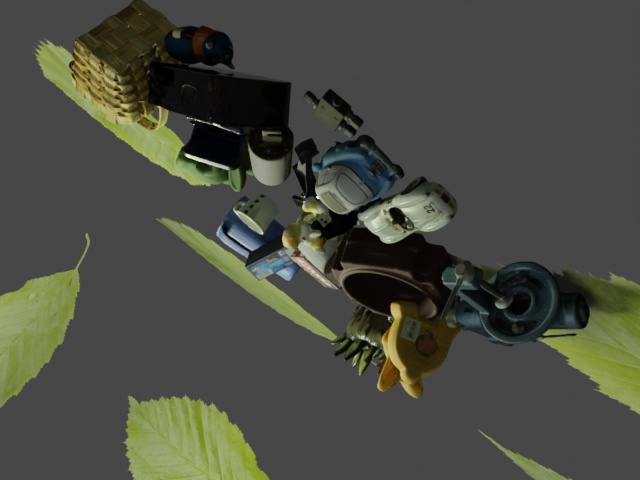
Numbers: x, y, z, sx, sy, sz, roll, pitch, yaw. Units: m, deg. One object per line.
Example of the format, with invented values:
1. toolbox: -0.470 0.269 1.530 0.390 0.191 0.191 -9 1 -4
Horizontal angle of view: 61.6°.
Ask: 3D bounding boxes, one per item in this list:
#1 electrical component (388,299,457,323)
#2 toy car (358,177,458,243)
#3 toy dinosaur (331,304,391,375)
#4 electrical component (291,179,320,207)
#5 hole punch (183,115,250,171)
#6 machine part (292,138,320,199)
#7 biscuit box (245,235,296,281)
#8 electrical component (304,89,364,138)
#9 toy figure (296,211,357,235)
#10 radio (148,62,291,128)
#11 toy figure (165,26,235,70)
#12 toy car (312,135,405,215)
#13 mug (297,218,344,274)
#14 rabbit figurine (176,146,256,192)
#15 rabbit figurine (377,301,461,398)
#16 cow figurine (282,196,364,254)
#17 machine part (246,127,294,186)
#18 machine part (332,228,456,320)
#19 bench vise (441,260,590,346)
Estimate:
1. electrical component: 0.205 0.156 1.078 0.115 0.134 0.058 32 165 16
2. toy car: 0.127 -0.040 0.820 0.073 0.056 0.202 43 153 -14
3. toy dinosaur: 0.122 0.212 1.247 0.105 0.198 0.471 36 174 -1
4. electrical component: 0.001 -0.077 1.049 0.119 0.048 0.074 20 155 51
5. hole punch: -0.182 -0.204 0.980 0.142 0.116 0.092 15 134 0
6. machine part: -0.024 -0.123 0.947 0.138 0.039 0.084 97 161 -67
7. biscuit box: -0.090 0.028 1.309 0.203 0.063 0.059 -26 123 28
8. electrical component: 0.018 -0.184 0.764 0.094 0.021 0.063 40 164 -1
9. toy figure: 0.031 -0.003 1.126 0.180 0.082 0.089 33 167 26
10. radio: -0.163 -0.227 0.836 0.230 0.131 0.073 23 115 41
11. toy figure: -0.182 -0.299 0.829 0.155 0.057 0.064 20 -164 39
12. toy car: 0.048 -0.088 0.818 0.109 0.103 0.162 43 166 -17
13. mug: -0.002 -0.003 1.046 0.107 0.081 0.109 37 143 21
14. rabbit figurine: -0.204 -0.175 1.120 0.159 0.121 0.170 49 148 -10
15. rabbit figurine: 0.163 0.195 0.958 0.122 0.162 0.173 11 172 -8
16. cow figurine: 0.016 -0.032 0.919 0.098 0.167 0.068 34 158 24
17. machine part: -0.087 -0.152 0.953 0.079 0.079 0.243 39 172 2
18. machine part: 0.136 0.069 0.978 0.201 0.087 0.201 6 151 29
19. bench vise: 0.249 0.085 0.777 0.240 0.129 0.224 29 165 -37
